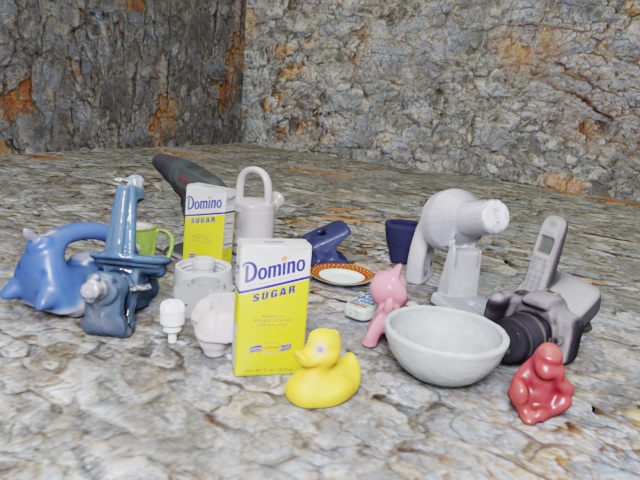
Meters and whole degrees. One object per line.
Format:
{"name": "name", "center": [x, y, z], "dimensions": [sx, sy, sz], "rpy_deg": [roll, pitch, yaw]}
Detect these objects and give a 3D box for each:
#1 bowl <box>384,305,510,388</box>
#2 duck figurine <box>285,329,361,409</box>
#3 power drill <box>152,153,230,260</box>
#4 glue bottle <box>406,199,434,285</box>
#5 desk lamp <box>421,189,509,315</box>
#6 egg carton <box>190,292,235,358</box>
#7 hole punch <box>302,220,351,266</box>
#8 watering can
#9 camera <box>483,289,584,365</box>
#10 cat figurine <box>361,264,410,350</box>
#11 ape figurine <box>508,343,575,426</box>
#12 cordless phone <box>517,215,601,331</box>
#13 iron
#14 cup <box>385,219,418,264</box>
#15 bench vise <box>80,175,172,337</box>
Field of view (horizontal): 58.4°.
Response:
{"name": "bowl", "center": [0.166, 0.151, 0.774], "dimensions": [0.167, 0.075, 0.167], "rpy_deg": [4, 14, -1]}
{"name": "duck figurine", "center": [0.007, 0.150, 0.705], "dimensions": [0.105, 0.086, 0.077], "rpy_deg": [-7, 19, -38]}
{"name": "power drill", "center": [-0.279, -0.067, 1.208], "dimensions": [0.228, 0.208, 0.076], "rpy_deg": [15, 18, 36]}
{"name": "glue bottle", "center": [0.212, 0.001, 1.171], "dimensions": [0.037, 0.173, 0.078], "rpy_deg": [13, 17, 29]}
{"name": "desk lamp", "center": [0.267, 0.020, 1.031], "dimensions": [0.118, 0.213, 0.202], "rpy_deg": [0, 15, -17]}
{"name": "egg carton", "center": [-0.107, 0.119, 0.822], "dimensions": [0.151, 0.069, 0.107], "rpy_deg": [-1, 16, -21]}
{"name": "hole punch", "center": [0.012, 0.005, 1.259], "dimensions": [0.101, 0.091, 0.108], "rpy_deg": [1, 15, -15]}
{"name": "watering can", "center": [-0.148, -0.070, 1.292], "dimensions": [0.100, 0.194, 0.173], "rpy_deg": [7, 15, 11]}
{"name": "camera", "center": [0.301, 0.126, 0.861], "dimensions": [0.137, 0.101, 0.142], "rpy_deg": [-8, 19, -41]}
{"name": "cat figurine", "center": [0.106, 0.095, 0.886], "dimensions": [0.067, 0.118, 0.128], "rpy_deg": [6, 15, 7]}
{"name": "ape figurine", "center": [0.272, 0.170, 0.700], "dimensions": [0.077, 0.092, 0.076], "rpy_deg": [8, 15, 12]}
{"name": "cordless phone", "center": [0.415, 0.058, 0.989], "dimensions": [0.094, 0.185, 0.147], "rpy_deg": [-3, 16, -26]}
{"name": "iron", "center": [-0.376, 0.030, 0.937], "dimensions": [0.118, 0.141, 0.259], "rpy_deg": [11, 16, 25]}
{"name": "cup", "center": [0.202, 0.008, 1.298], "dimensions": [0.117, 0.095, 0.092], "rpy_deg": [9, 15, 17]}
{"name": "bench vise", "center": [-0.282, 0.021, 0.848], "dimensions": [0.122, 0.220, 0.207], "rpy_deg": [1, 15, -15]}
